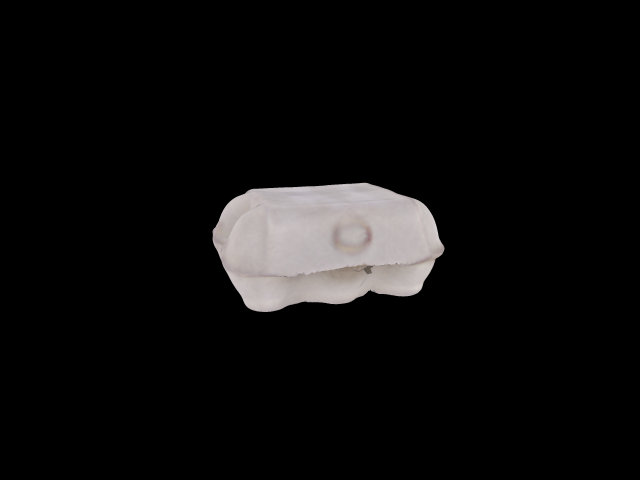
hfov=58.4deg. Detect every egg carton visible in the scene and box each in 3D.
[{"bbox_3d":[0.004,0.001,0.400,0.150,0.069,0.107,-5,15,-18],"label":"egg carton"}]
